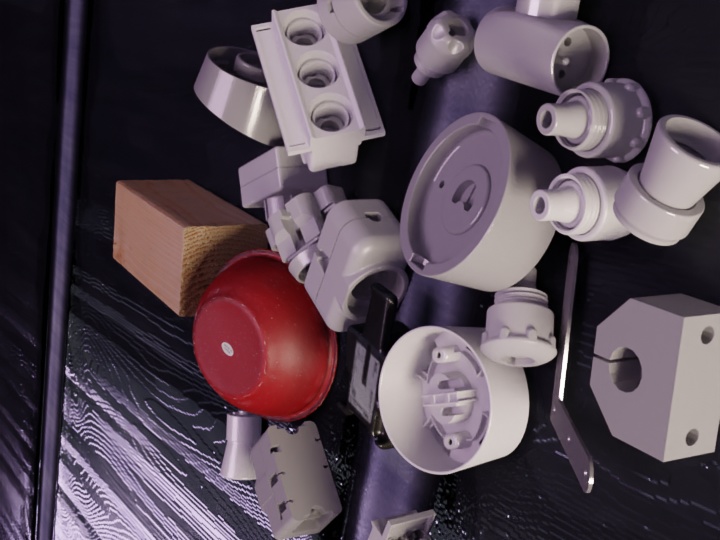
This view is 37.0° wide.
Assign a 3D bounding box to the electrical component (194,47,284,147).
[{"bbox_3d":[-0.097,-0.154,0.950,0.099,0.099,0.064,51,129,45],"label":"electrical component"}]

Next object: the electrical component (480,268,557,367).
[{"bbox_3d":[0.102,0.028,0.681,0.048,0.048,0.062,-29,49,57],"label":"electrical component"}]

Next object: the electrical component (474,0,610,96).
[{"bbox_3d":[0.111,-0.149,0.641,0.077,0.044,0.079,35,122,53],"label":"electrical component"}]

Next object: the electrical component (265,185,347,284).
[{"bbox_3d":[-0.038,-0.025,0.894,0.078,0.058,0.057,-35,64,30],"label":"electrical component"}]

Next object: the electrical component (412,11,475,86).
[{"bbox_3d":[0.054,-0.150,0.749,0.061,0.035,0.035,-48,53,54],"label":"electrical component"}]

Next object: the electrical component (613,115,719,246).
[{"bbox_3d":[0.163,-0.046,0.563,0.045,0.045,0.055,61,142,37],"label":"electrical component"}]

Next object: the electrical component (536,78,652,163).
[{"bbox_3d":[0.128,-0.084,0.601,0.048,0.062,0.048,11,103,59],"label":"electrical component"}]

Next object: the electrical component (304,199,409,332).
[{"bbox_3d":[0.000,0.000,0.839,0.059,0.054,0.095,57,139,40],"label":"electrical component"}]

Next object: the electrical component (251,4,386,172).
[{"bbox_3d":[-0.035,-0.147,0.872,0.063,0.079,0.121,101,155,-66],"label":"electrical component"}]

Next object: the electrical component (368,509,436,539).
[{"bbox_3d":[0.035,0.224,0.817,0.063,0.042,0.081,50,135,40],"label":"electrical component"}]

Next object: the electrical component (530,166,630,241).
[{"bbox_3d":[0.126,-0.037,0.610,0.043,0.062,0.043,11,102,59],"label":"electrical component"}]

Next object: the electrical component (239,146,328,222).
[{"bbox_3d":[-0.067,-0.063,0.953,0.083,0.047,0.075,-17,79,59],"label":"electrical component"}]

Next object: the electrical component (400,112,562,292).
[{"bbox_3d":[0.081,-0.038,0.679,0.108,0.060,0.108,-37,42,44],"label":"electrical component"}]

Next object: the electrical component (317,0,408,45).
[{"bbox_3d":[0.003,-0.203,0.812,0.047,0.055,0.055,-4,89,56],"label":"electrical component"}]

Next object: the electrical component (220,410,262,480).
[{"bbox_3d":[-0.116,0.172,1.072,0.044,0.044,0.065,4,92,60],"label":"electrical component"}]

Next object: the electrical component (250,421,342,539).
[{"bbox_3d":[-0.060,0.190,0.967,0.055,0.050,0.089,-53,49,48],"label":"electrical component"}]

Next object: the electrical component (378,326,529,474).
[{"bbox_3d":[0.065,0.086,0.727,0.099,0.064,0.099,10,102,59],"label":"electrical component"}]
